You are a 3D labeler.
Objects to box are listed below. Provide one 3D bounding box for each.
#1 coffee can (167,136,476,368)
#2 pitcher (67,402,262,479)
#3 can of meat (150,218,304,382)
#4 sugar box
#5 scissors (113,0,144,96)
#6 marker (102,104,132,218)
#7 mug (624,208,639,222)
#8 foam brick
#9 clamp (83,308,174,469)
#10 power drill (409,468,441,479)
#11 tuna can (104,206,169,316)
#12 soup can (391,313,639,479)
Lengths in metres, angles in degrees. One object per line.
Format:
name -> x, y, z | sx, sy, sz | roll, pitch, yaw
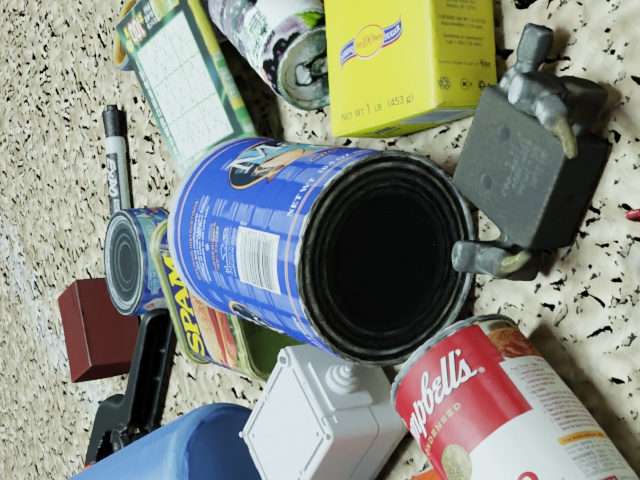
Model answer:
coffee can -> -0.004, 0.001, 0.551 | 0.141, 0.102, 0.103 | 13, 104, 57
pitcher -> -0.120, 0.207, 0.696 | 0.243, 0.144, 0.149 | -37, 68, 38
can of meat -> -0.053, 0.033, 0.663 | 0.084, 0.057, 0.102 | 8, 117, 55
sugar box -> 0.039, -0.143, 0.522 | 0.093, 0.048, 0.176 | -8, 87, 59
scissors -> -0.118, -0.190, 0.802 | 0.202, 0.016, 0.096 | -55, 50, 46
marker -> -0.169, -0.054, 0.895 | 0.020, 0.020, 0.121 | -10, 84, 58
mug -> 0.152, -0.046, 0.320 | 0.117, 0.093, 0.081 | 0, 88, 28
foam brick -> -0.184, 0.075, 0.899 | 0.053, 0.051, 0.078 | -35, 63, 53
clamp -> -0.142, 0.170, 0.855 | 0.210, 0.036, 0.164 | -47, 55, 47
power drill -> 0.049, 0.217, 0.529 | 0.185, 0.057, 0.188 | -44, 57, 52
tuna can -> -0.141, 0.017, 0.840 | 0.086, 0.033, 0.086 | 8, 100, 58
soup can -> 0.084, 0.090, 0.451 | 0.102, 0.068, 0.069 | 56, 137, 38
